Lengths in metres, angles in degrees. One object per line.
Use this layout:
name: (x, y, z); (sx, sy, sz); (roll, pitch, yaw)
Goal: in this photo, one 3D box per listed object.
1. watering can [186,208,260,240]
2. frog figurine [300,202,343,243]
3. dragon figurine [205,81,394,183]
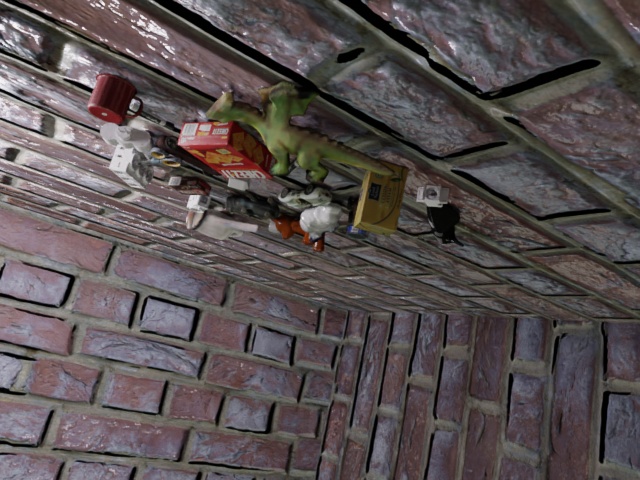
watering can: (-0.393, -0.065, 2.028); (0.223, 0.105, 0.346); (23, 163, -32)
frog figurine: (0.005, -0.082, 1.627); (0.138, 0.125, 0.156); (-12, 151, -11)
dragon figurine: (-0.040, -0.237, 1.096); (0.410, 0.124, 0.238); (9, 157, 10)
